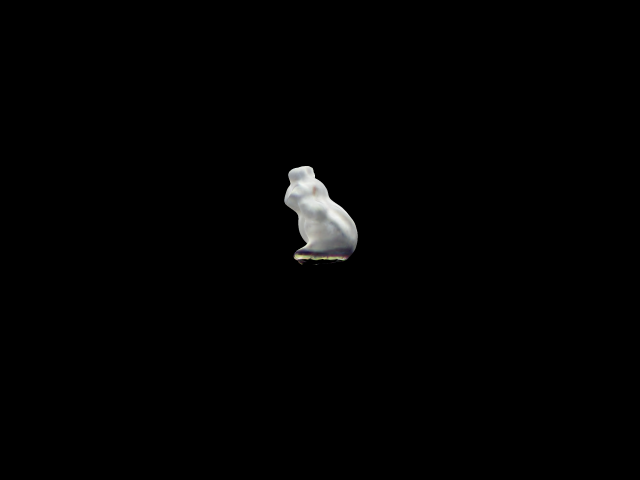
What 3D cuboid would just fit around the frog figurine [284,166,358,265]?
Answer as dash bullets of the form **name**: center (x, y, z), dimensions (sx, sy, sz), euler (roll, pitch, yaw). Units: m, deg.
- **frog figurine**: center (0.003, -0.043, 0.850), dimensions (0.122, 0.161, 0.136), euler (-4, -10, 24)
